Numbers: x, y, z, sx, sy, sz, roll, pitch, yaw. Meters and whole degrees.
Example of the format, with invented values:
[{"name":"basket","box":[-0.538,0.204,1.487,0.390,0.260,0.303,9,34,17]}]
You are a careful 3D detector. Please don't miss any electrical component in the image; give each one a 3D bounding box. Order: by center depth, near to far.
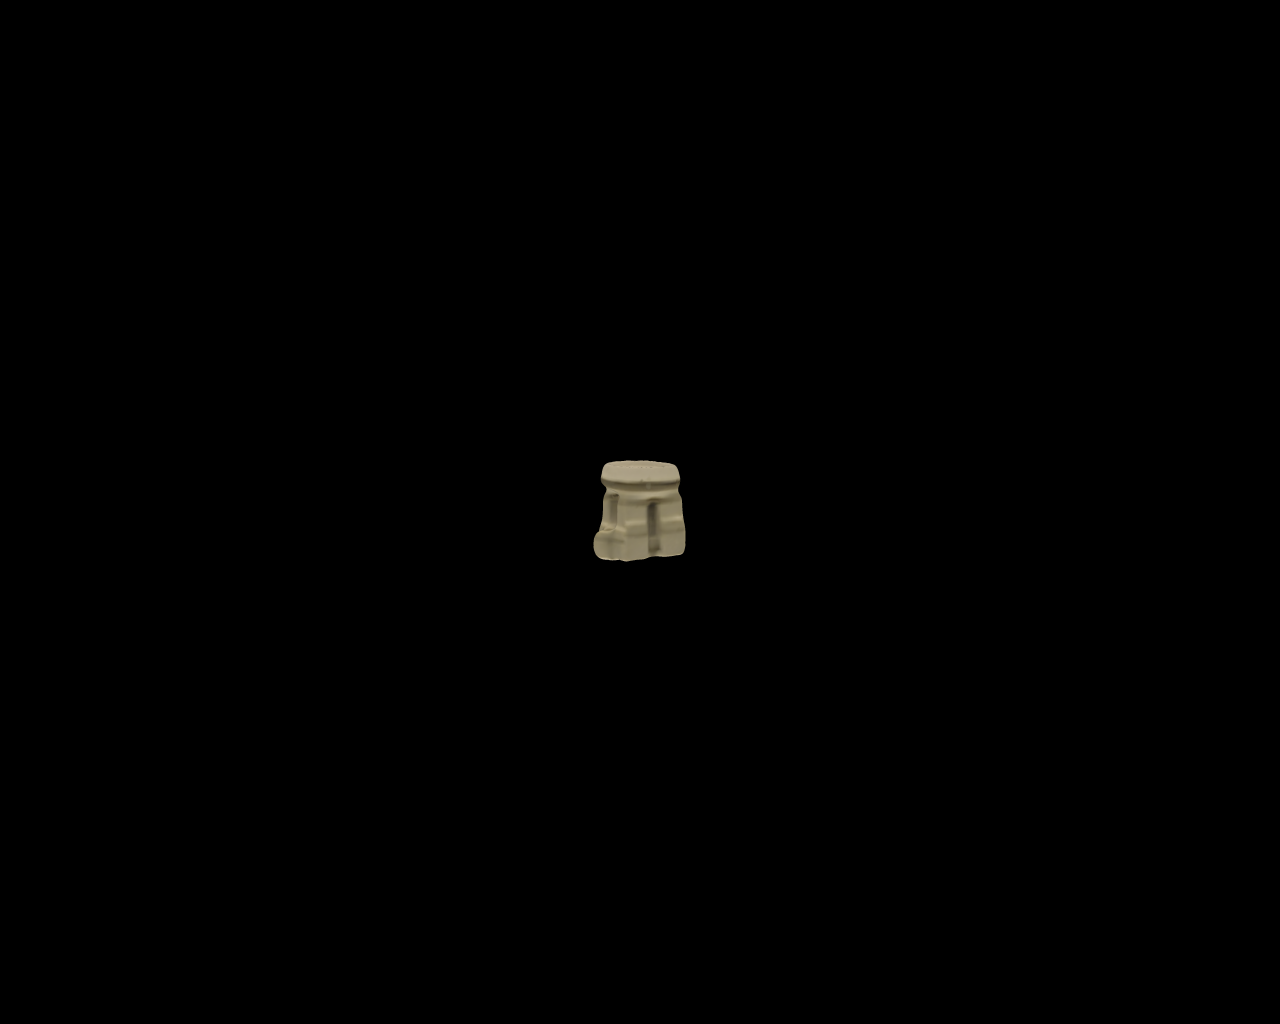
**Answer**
[{"name":"electrical component","box":[0.001,-0.003,0.650,0.066,0.055,0.048,-5,12,-28]}]
